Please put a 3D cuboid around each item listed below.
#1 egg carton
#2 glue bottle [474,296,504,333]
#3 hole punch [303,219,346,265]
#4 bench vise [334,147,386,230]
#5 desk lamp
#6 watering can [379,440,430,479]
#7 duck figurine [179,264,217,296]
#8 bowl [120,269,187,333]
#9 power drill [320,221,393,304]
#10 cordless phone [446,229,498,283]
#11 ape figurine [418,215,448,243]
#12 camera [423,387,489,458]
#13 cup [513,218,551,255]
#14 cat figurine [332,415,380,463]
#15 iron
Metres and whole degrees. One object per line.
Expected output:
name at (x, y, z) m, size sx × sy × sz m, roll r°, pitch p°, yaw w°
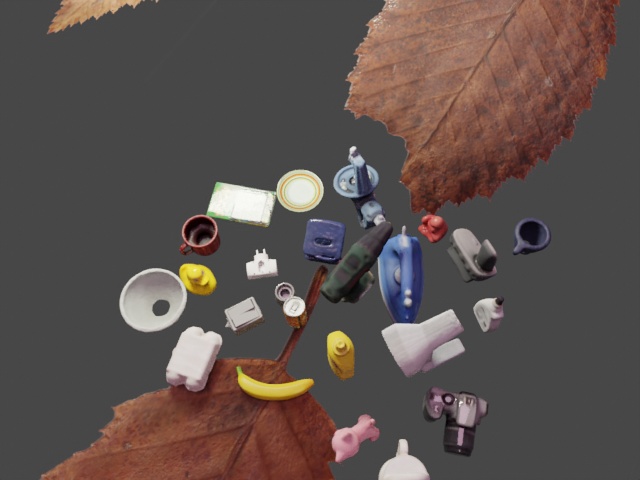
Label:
egg carton at (-0.308, 0.291, 1.403) m, size 0.107 × 0.069 × 0.150 m, roll 16°, pitch 68°, yaw 8°
glue bottle at (0.417, 0.169, 1.384) m, size 0.037 × 0.173 × 0.078 m, roll -17°, pitch 67°, yaw -6°
hole punch at (0.014, 0.005, 1.506) m, size 0.108 × 0.091 × 0.101 m, roll 9°, pitch 67°, yaw 5°
bench vise at (0.122, -0.141, 1.496) m, size 0.207 × 0.220 × 0.121 m, roll 42°, pitch 74°, yaw 17°
desk lamp at (0.245, 0.237, 1.336) m, size 0.203 × 0.213 × 0.118 m, roll -25°, pitch 68°, yaw -9°
watering can at (0.185, 0.523, 1.226) m, size 0.101 × 0.194 × 0.172 m, roll -21°, pitch 68°, yaw -7°
duck figurine at (-0.321, 0.092, 1.479) m, size 0.104 × 0.086 × 0.077 m, roll 32°, pitch 71°, yaw 14°
bowl at (-0.415, 0.162, 1.457) m, size 0.167 × 0.075 × 0.167 m, roll 0°, pitch 67°, yaw 1°
power drill at (0.092, 0.072, 1.412) m, size 0.075 × 0.208 × 0.230 m, roll 38°, pitch 73°, yaw 16°
cordless phone at (0.395, 0.019, 1.442) m, size 0.094 × 0.185 × 0.147 m, roll -28°, pitch 69°, yaw -10°
ape figurine at (0.305, -0.036, 1.518) m, size 0.076 × 0.092 × 0.078 m, roll -1°, pitch 67°, yaw 1°
camera at (0.309, 0.420, 1.318) m, size 0.143 × 0.101 × 0.137 m, roll 11°, pitch 68°, yaw 6°
cup at (0.534, 0.010, 1.492) m, size 0.091 × 0.095 × 0.118 m, roll 42°, pitch 74°, yaw 17°
cat figurine at (0.076, 0.449, 1.301) m, size 0.128 × 0.118 × 0.067 m, roll -33°, pitch 70°, yaw -12°
iron at (0.213, 0.097, 1.436) m, size 0.118 × 0.141 × 0.258 m, roll -2°, pitch 67°, yaw 0°
